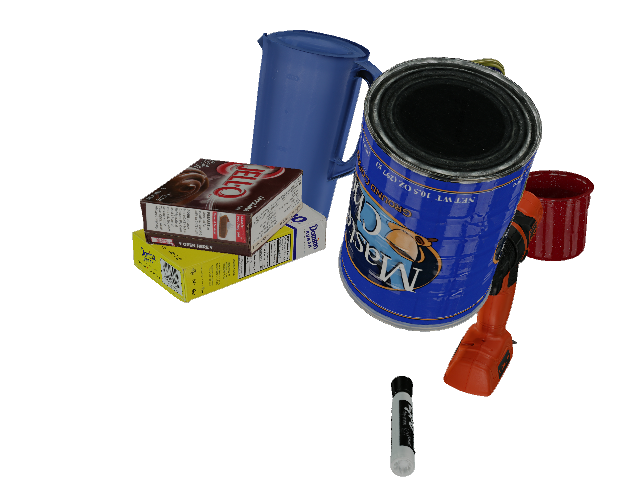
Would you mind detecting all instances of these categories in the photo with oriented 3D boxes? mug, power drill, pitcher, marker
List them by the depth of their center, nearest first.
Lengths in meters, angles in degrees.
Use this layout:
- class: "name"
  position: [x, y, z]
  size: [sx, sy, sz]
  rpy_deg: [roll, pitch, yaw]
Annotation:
- class: "marker"
  position: [0.067, 0.148, 0.871]
  size: [0.020, 0.020, 0.121]
  rpy_deg: [0, 26, 4]
- class: "power drill"
  position: [0.170, 0.058, 1.063]
  size: [0.057, 0.188, 0.184]
  rpy_deg: [18, 29, 18]
- class: "mug"
  position: [0.276, -0.032, 1.247]
  size: [0.093, 0.081, 0.117]
  rpy_deg: [20, 33, 41]
- class: "pitcher"
  position: [-0.016, -0.134, 1.337]
  size: [0.144, 0.243, 0.149]
  rpy_deg: [4, 22, -15]

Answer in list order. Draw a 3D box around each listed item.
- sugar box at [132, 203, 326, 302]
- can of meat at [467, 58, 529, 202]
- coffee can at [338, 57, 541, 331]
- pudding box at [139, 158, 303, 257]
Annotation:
- class: "sugar box"
  position: [-0.089, -0.001, 1.070]
  size: [0.175, 0.048, 0.093]
  rpy_deg: [-24, 39, -34]
- class: "can of meat"
  position: [0.129, -0.079, 0.854]
  size: [0.057, 0.084, 0.102]
  rpy_deg: [-9, -41, -11]
- class: "coffee can"
  position: [0.069, -0.026, 0.655]
  size: [0.102, 0.103, 0.140]
  rpy_deg: [0, -41, -7]
- class: "pudding box"
  position: [-0.073, -0.028, 0.819]
  size: [0.090, 0.039, 0.113]
  rpy_deg: [6, 25, 18]
